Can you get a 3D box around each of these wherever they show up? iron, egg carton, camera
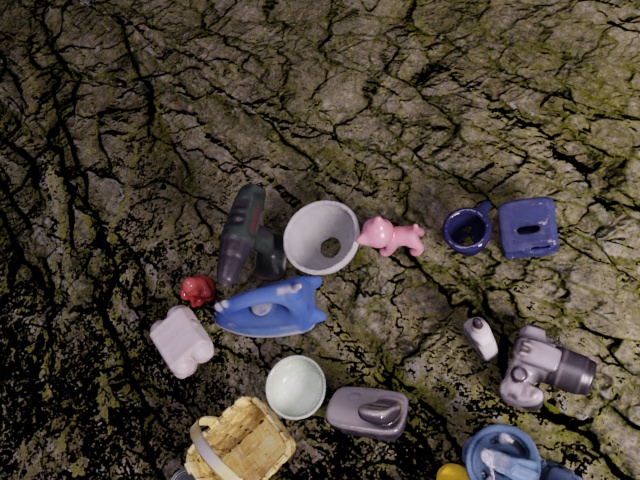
[{"bbox_3d":[-0.125,0.133,1.170,0.258,0.142,0.118,-13,66,13],"label":"iron"},{"bbox_3d":[-0.296,0.217,1.233,0.107,0.069,0.150,-42,63,-2],"label":"egg carton"},{"bbox_3d":[0.394,0.229,0.986,0.136,0.101,0.143,18,76,23],"label":"camera"}]

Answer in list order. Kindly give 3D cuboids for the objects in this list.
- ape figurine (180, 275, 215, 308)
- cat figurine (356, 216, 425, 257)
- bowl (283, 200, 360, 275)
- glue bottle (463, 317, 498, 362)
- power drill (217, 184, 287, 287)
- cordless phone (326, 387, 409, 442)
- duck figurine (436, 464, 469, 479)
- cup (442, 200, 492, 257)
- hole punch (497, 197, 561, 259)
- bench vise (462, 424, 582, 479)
[{"bbox_3d":[-0.273,0.107,1.256,0.077,0.092,0.076,19,76,24],"label":"ape figurine"},{"bbox_3d":[0.141,-0.013,1.155,0.127,0.118,0.067,-6,68,16],"label":"cat figurine"},{"bbox_3d":[0.011,0.004,1.215,0.167,0.075,0.167,-6,67,16],"label":"bowl"},{"bbox_3d":[0.281,0.164,1.008,0.037,0.173,0.078,-32,63,4],"label":"glue bottle"},{"bbox_3d":[-0.138,0.012,1.185,0.075,0.209,0.229,-1,69,18],"label":"power drill"},{"bbox_3d":[0.074,0.301,1.014,0.147,0.185,0.094,-1,69,18],"label":"cordless phone"},{"bbox_3d":[0.237,0.429,0.966,0.077,0.086,0.104,-36,63,2],"label":"duck figurine"},{"bbox_3d":[0.296,-0.017,1.119,0.091,0.095,0.118,34,83,26],"label":"cup"},{"bbox_3d":[0.397,-0.022,1.090,0.108,0.091,0.101,-8,67,15],"label":"hole punch"},{"bbox_3d":[0.322,0.351,0.894,0.207,0.220,0.121,-2,69,17],"label":"bench vise"}]
